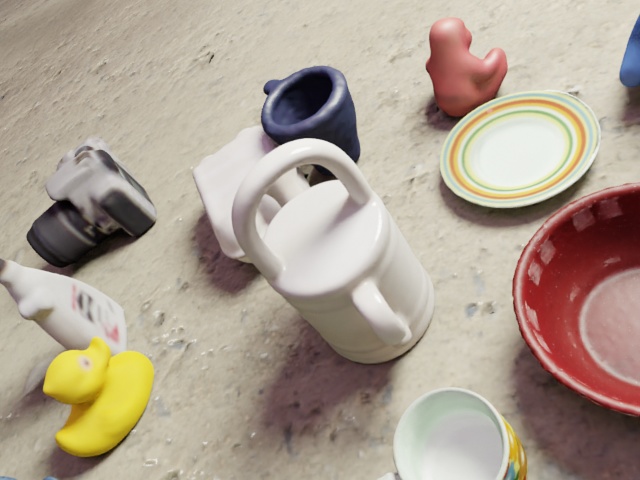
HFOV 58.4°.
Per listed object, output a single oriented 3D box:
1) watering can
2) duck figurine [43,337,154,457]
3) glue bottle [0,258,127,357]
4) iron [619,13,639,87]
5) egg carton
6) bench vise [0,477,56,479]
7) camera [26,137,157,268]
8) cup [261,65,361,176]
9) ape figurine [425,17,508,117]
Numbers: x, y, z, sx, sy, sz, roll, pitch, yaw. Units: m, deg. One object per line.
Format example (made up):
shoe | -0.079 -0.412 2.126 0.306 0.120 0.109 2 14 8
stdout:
watering can | 0.002 0.003 0.417 0.172 0.195 0.101 24 71 40
duck figurine | -0.211 0.137 0.517 0.077 0.086 0.105 12 64 37
glue bottle | -0.254 0.058 0.543 0.037 0.174 0.078 -33 46 5
iron | 0.327 -0.236 0.440 0.118 0.142 0.258 21 69 40
egg carton | -0.067 -0.048 0.583 0.107 0.070 0.150 -35 46 3
bench vise | -0.272 0.248 0.376 0.121 0.220 0.207 -11 52 24
camera | -0.291 -0.045 0.693 0.137 0.101 0.142 -42 46 -3
cup | -0.007 -0.115 0.581 0.092 0.095 0.117 -46 47 -8
ape figurine | 0.131 -0.170 0.542 0.077 0.092 0.076 27 73 41
